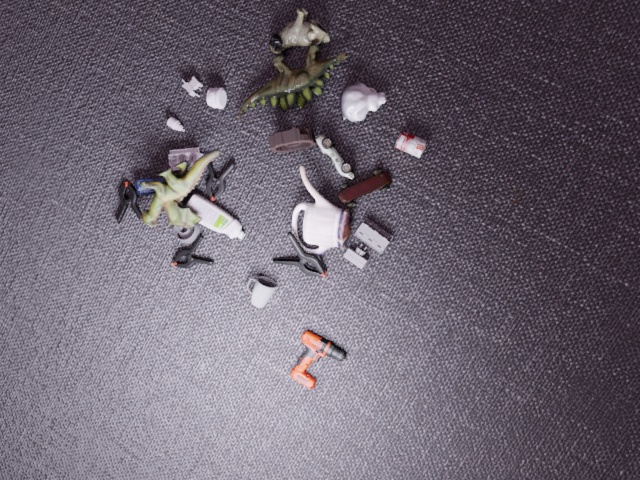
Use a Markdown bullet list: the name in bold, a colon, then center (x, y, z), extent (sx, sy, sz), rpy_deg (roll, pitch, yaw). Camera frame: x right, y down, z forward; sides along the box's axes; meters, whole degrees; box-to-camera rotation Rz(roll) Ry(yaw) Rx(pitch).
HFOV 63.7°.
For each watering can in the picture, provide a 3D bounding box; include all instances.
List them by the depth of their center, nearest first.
- **watering can**: center (0.006, -0.095, 1.879), extent (0.224, 0.106, 0.342), rpy_deg (9, 112, 13)

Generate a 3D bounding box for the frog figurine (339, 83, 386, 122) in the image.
- **frog figurine**: center (0.154, -0.495, 1.850), extent (0.159, 0.121, 0.139), rpy_deg (2, 74, 23)

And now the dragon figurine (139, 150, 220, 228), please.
- **dragon figurine**: center (-0.521, -0.166, 1.951), extent (0.408, 0.124, 0.241), rpy_deg (-19, 101, 13)
